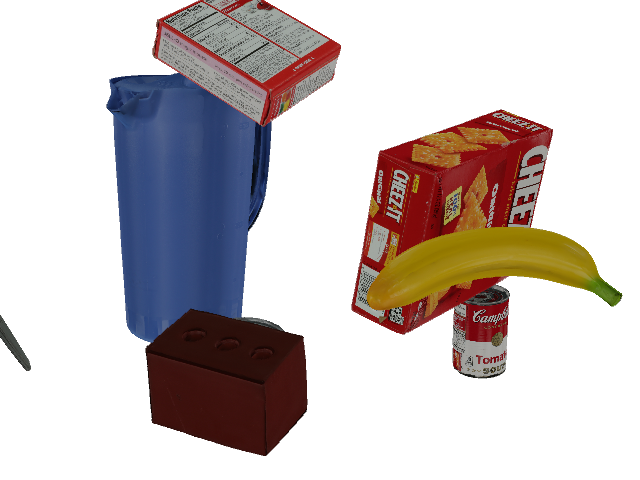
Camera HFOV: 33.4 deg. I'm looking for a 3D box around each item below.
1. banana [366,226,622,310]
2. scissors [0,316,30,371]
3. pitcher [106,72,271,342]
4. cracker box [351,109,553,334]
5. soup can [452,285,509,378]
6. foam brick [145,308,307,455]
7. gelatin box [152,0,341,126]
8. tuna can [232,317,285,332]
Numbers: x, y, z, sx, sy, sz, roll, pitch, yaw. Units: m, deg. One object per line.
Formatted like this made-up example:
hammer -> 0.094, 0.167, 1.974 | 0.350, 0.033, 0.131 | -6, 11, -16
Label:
banana -> 0.123, 0.019, 0.783 | 0.197, 0.037, 0.070 | -2, 35, -14
scissors -> -0.345, 0.033, 1.076 | 0.016, 0.201, 0.096 | -26, 26, 22
pitcher -> -0.118, -0.033, 0.988 | 0.149, 0.243, 0.145 | 0, 14, -6
cracker box -> 0.130, -0.022, 1.015 | 0.072, 0.164, 0.213 | 27, 31, 32
soup can -> 0.199, 0.112, 1.329 | 0.068, 0.102, 0.068 | -1, 18, 0
foam brick -> -0.053, 0.080, 0.610 | 0.078, 0.051, 0.052 | 12, 27, 22
gelatin box -> -0.045, -0.114, 0.645 | 0.089, 0.030, 0.073 | 33, 45, 18
tuna can -> -0.065, 0.098, 0.846 | 0.086, 0.034, 0.086 | -3, 30, 1
